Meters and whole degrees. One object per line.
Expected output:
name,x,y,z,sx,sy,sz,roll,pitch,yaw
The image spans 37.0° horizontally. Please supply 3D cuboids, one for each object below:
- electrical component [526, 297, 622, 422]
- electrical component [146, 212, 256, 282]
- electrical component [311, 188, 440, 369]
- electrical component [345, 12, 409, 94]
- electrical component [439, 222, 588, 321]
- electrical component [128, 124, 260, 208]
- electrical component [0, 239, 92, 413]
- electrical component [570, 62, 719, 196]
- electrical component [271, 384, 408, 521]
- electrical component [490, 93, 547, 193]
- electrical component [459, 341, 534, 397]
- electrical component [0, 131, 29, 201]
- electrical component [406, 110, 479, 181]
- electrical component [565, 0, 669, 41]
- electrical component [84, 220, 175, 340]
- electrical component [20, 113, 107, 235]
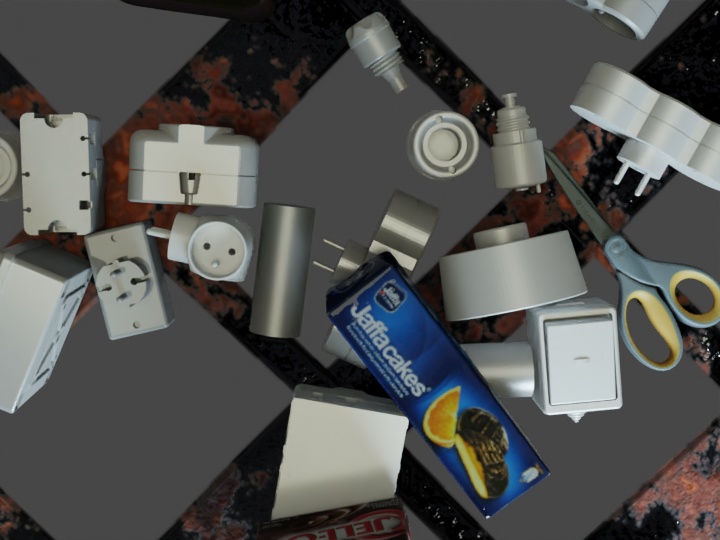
electrical component,0.167,0.073,0.836,0.062,0.061,0.096,-5,96,0
electrical component,-0.121,-0.021,0.814,0.079,0.077,0.044,12,96,-2
electrical component,0.000,0.000,0.830,0.074,0.052,0.138,25,95,-3
electrical component,0.017,-0.164,0.823,0.035,0.035,0.061,-31,98,2
electrical component,0.111,-0.002,0.807,0.108,0.108,0.060,-12,90,0
electrical component,-0.126,-0.080,0.819,0.095,0.053,0.059,3,96,-1
electrical component,-0.251,0.038,0.803,0.056,0.108,0.108,23,95,-5
electrical component,0.222,-0.094,0.824,0.138,0.052,0.073,28,95,-4
electrical component,-0.020,0.172,0.843,0.089,0.061,0.150,10,96,-2
electrical component,0.120,-0.096,0.828,0.040,0.040,0.078,-9,96,0
electrical component,0.093,0.079,0.844,0.081,0.043,0.043,-2,96,-1
electrical component,-0.280,-0.079,0.820,0.055,0.047,0.055,0,96,-1
electrical component,0.064,-0.096,0.824,0.055,0.047,0.055,0,96,-1
electrical component,0.175,-0.241,0.808,0.138,0.052,0.073,32,94,-4
electrical component,-0.178,0.009,0.817,0.047,0.075,0.083,-13,96,0
electrical component,-0.224,-0.073,0.817,0.050,0.055,0.089,0,96,-1
